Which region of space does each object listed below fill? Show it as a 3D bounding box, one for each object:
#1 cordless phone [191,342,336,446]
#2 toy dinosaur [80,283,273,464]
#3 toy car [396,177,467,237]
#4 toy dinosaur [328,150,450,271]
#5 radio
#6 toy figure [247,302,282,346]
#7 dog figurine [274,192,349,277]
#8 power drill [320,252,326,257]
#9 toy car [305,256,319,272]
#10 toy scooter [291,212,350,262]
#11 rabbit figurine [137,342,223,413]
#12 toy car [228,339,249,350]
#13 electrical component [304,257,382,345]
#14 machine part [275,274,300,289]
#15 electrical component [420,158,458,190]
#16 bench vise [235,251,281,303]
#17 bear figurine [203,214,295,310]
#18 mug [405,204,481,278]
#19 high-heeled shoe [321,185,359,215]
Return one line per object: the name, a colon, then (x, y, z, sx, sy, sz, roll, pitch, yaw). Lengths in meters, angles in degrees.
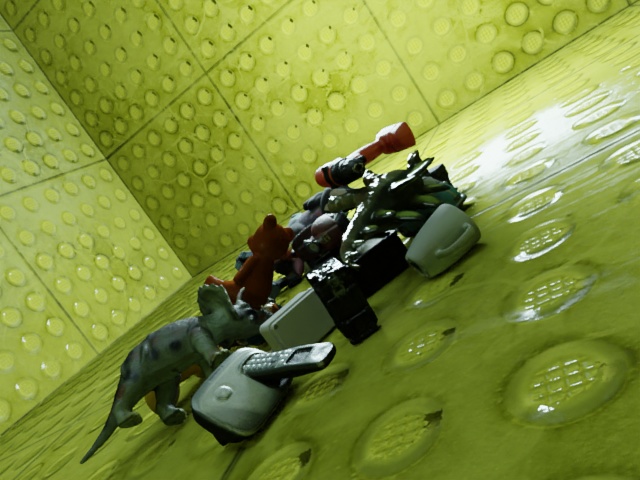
cordless phone: (-0.068, 0.199, 0.722, 0.184, 0.088, 0.146, -22, 13, 35)
toy dinosaur: (-0.270, 0.215, 0.970, 0.405, 0.131, 0.192, -28, 45, -6)
toy car: (0.216, -0.078, 1.122, 0.162, 0.103, 0.109, -22, 13, 48)
toy dinosaur: (0.113, -0.064, 0.952, 0.199, 0.105, 0.471, -22, 20, 40)
radio: (0.073, 0.047, 1.054, 0.131, 0.073, 0.230, -36, 8, -15)
toy figure: (-0.112, 0.170, 1.137, 0.064, 0.057, 0.154, -5, 15, 15)
dog figurine: (-0.031, -0.007, 1.267, 0.191, 0.108, 0.219, -42, 10, 30)
power drill: (0.087, 0.002, 1.290, 0.232, 0.086, 0.207, -32, 2, 12)
toy car: (-0.013, 0.037, 1.442, 0.056, 0.073, 0.202, -25, 11, 30)
toy scooter: (-0.002, -0.003, 1.125, 0.135, 0.075, 0.184, -36, 6, -5)
rabbit figurine: (-0.291, 0.260, 1.075, 0.122, 0.162, 0.173, -3, 47, 51)
toy car: (-0.213, 0.226, 1.212, 0.202, 0.053, 0.089, -27, 21, 22)
electrical component: (0.031, 0.089, 0.833, 0.058, 0.114, 0.134, -31, 8, -6)
machine part: (-0.106, 0.120, 1.458, 0.139, 0.039, 0.084, -30, 14, 18)
electrical component: (0.264, -0.148, 1.279, 0.048, 0.119, 0.075, -41, 8, -38)
bench vise: (-0.150, 0.108, 1.318, 0.223, 0.128, 0.241, -54, 26, -10)
bear figurine: (-0.142, 0.044, 1.132, 0.132, 0.120, 0.195, 9, 78, 30)
mug: (0.191, 0.009, 0.833, 0.107, 0.080, 0.110, -46, 16, -7)
high-heeled shoe: (0.128, -0.074, 1.211, 0.145, 0.249, 0.086, -64, -4, 4)
